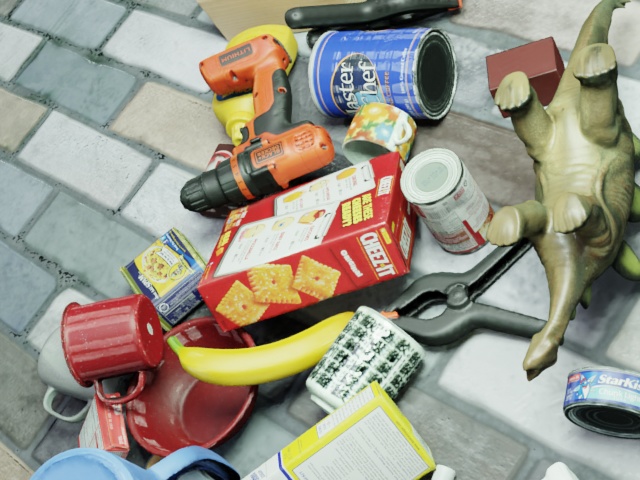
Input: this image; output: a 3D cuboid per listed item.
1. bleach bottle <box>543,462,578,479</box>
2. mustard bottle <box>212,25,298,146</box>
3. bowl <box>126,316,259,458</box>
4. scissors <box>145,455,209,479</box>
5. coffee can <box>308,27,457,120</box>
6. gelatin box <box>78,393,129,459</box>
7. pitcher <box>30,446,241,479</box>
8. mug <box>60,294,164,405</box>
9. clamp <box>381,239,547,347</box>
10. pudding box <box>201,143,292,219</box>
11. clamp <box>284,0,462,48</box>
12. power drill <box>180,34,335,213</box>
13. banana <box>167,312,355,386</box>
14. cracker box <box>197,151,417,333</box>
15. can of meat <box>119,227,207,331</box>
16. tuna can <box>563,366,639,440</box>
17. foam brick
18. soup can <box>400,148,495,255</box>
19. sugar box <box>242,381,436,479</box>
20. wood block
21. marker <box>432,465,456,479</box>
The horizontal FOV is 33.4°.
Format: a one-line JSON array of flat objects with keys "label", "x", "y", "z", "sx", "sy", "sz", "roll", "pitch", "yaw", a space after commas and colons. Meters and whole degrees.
[{"label": "bleach bottle", "x": 0.125, "y": 0.295, "z": 0.886, "sx": 0.251, "sy": 0.068, "sz": 0.103, "roll": -35, "pitch": 46, "yaw": 9}, {"label": "mustard bottle", "x": -0.085, "y": -0.186, "z": 1.326, "sx": 0.096, "sy": 0.058, "sz": 0.191, "roll": -10, "pitch": 46, "yaw": 20}, {"label": "bowl", "x": -0.124, "y": 0.164, "z": 1.129, "sx": 0.162, "sy": 0.055, "sz": 0.162, "roll": -16, "pitch": 52, "yaw": 21}, {"label": "scissors", "x": -0.108, "y": 0.241, "z": 1.094, "sx": 0.202, "sy": 0.016, "sz": 0.096, "roll": -22, "pitch": 50, "yaw": 16}, {"label": "coffee can", "x": 0.072, "y": -0.190, "z": 1.221, "sx": 0.141, "sy": 0.102, "sz": 0.102, "roll": 5, "pitch": 62, "yaw": 34}, {"label": "gelatin box", "x": -0.232, "y": 0.218, "z": 1.145, "sx": 0.089, "sy": 0.030, "sz": 0.073, "roll": -61, "pitch": 35, "yaw": 38}, {"label": "pitcher", "x": -0.163, "y": 0.258, "z": 0.954, "sx": 0.145, "sy": 0.242, "sz": 0.149, "roll": -7, "pitch": 63, "yaw": 10}, {"label": "mug", "x": -0.214, "y": 0.114, "z": 1.122, "sx": 0.081, "sy": 0.093, "sz": 0.117, "roll": -12, "pitch": 74, "yaw": 10}, {"label": "clamp", "x": 0.146, "y": 0.068, "z": 1.045, "sx": 0.171, "sy": 0.039, "sz": 0.120, "roll": -25, "pitch": 45, "yaw": 12}, {"label": "pudding box", "x": -0.091, "y": -0.069, "z": 1.280, "sx": 0.114, "sy": 0.039, "sz": 0.090, "roll": 7, "pitch": 63, "yaw": 34}, {"label": "clamp", "x": 0.062, "y": -0.271, "z": 1.275, "sx": 0.210, "sy": 0.164, "sz": 0.036, "roll": -10, "pitch": 91, "yaw": 16}, {"label": "power drill", "x": -0.086, "y": -0.132, "z": 1.217, "sx": 0.184, "sy": 0.057, "sz": 0.188, "roll": -20, "pitch": 61, "yaw": 10}, {"label": "banana", "x": -0.055, "y": 0.111, "z": 1.069, "sx": 0.197, "sy": 0.037, "sz": 0.069, "roll": -6, "pitch": 58, "yaw": -1}, {"label": "cracker box", "x": -0.007, "y": 0.001, "z": 1.127, "sx": 0.214, "sy": 0.072, "sz": 0.164, "roll": -18, "pitch": 26, "yaw": 19}, {"label": "can of meat", "x": -0.173, "y": 0.044, "z": 1.242, "sx": 0.084, "sy": 0.057, "sz": 0.102, "roll": -40, "pitch": 48, "yaw": -2}, {"label": "tuna can", "x": 0.250, "y": 0.139, "z": 0.901, "sx": 0.086, "sy": 0.086, "sz": 0.033, "roll": 1, "pitch": 62, "yaw": 32}, {"label": "foam brick", "x": 0.225, "y": -0.176, "z": 1.154, "sx": 0.078, "sy": 0.053, "sz": 0.051, "roll": -14, "pitch": 53, "yaw": 22}, {"label": "soup can", "x": 0.131, "y": -0.038, "z": 1.083, "sx": 0.069, "sy": 0.102, "sz": 0.068, "roll": -16, "pitch": 53, "yaw": 22}, {"label": "sugar box", "x": 0.010, "y": 0.220, "z": 0.984, "sx": 0.176, "sy": 0.093, "sz": 0.048, "roll": -36, "pitch": 13, "yaw": 6}, {"label": "wood block", "x": -0.045, "y": -0.332, "z": 1.399, "sx": 0.206, "sy": 0.090, "sz": 0.090, "roll": -2, "pitch": 58, "yaw": 31}, {"label": "marker", "x": 0.092, "y": 0.261, "z": 0.956, "sx": 0.020, "sy": 0.020, "sz": 0.121, "roll": 9, "pitch": 64, "yaw": 35}]
